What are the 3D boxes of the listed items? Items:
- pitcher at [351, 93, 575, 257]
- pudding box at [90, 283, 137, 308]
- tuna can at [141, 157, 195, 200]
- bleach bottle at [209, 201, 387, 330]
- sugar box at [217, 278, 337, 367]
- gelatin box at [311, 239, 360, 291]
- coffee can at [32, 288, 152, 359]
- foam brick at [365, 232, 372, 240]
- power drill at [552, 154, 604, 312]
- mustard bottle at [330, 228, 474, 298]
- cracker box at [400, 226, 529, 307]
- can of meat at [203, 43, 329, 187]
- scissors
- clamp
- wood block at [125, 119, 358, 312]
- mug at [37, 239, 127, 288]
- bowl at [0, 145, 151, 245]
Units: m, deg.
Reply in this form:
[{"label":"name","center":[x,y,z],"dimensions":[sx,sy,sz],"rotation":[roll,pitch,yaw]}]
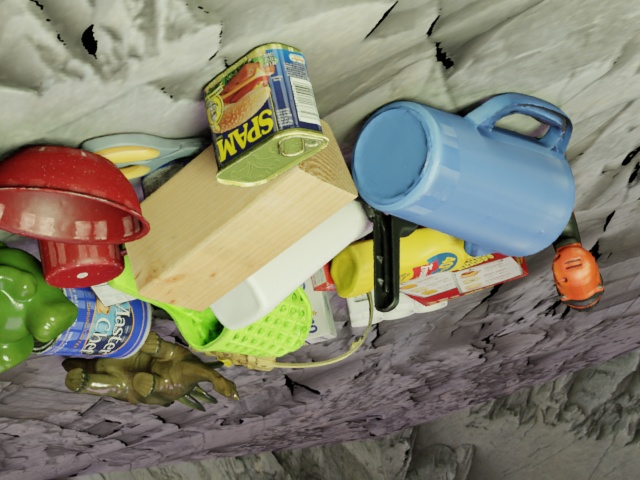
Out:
[{"label":"pitcher","center":[0.151,-0.072,1.082],"dimensions":[0.145,0.149,0.242],"rotation":[-7,167,41]},{"label":"pudding box","center":[-0.221,0.024,1.191],"dimensions":[0.090,0.039,0.113],"rotation":[-13,141,6]},{"label":"tuna can","center":[-0.135,-0.052,1.070],"dimensions":[0.086,0.034,0.086],"rotation":[-12,163,-4]},{"label":"bleach bottle","center":[-0.008,0.001,1.151],"dimensions":[0.250,0.068,0.103],"rotation":[-35,-176,-37]},{"label":"sugar box","center":[-0.071,0.119,1.568],"dimensions":[0.176,0.093,0.048],"rotation":[-18,163,13]},{"label":"gelatin box","center":[0.019,0.018,1.312],"dimensions":[0.073,0.089,0.030],"rotation":[2,157,-41]},{"label":"coffee can","center":[-0.291,0.091,1.301],"dimensions":[0.103,0.103,0.140],"rotation":[-23,160,31]},{"label":"foam brick","center":[0.086,0.011,1.354],"dimensions":[0.051,0.053,0.078],"rotation":[-11,138,4]},{"label":"power drill","center":[0.281,-0.014,1.229],"dimensions":[0.057,0.188,0.184],"rotation":[-17,161,11]},{"label":"mustard bottle","center":[0.113,0.017,1.263],"dimensions":[0.191,0.058,0.096],"rotation":[-13,160,-22]},{"label":"cracker box","center":[0.187,0.023,1.484],"dimensions":[0.164,0.072,0.213],"rotation":[-19,161,16]},{"label":"can of meat","center":[-0.048,-0.102,0.881],"dimensions":[0.057,0.084,0.102],"rotation":[5,156,-45]},{"label":"scissors","center":[-0.129,-0.081,1.011],"dimensions":[0.201,0.016,0.096],"rotation":[-3,162,-27]},{"label":"clamp","center":[0.059,-0.043,1.102],"dimensions":[0.036,0.164,0.209],"rotation":[-20,-159,29]},{"label":"wood block","center":[-0.079,-0.029,0.994],"dimensions":[0.206,0.091,0.090],"rotation":[-37,147,24]},{"label":"mug","center":[-0.230,-0.004,1.073],"dimensions":[0.117,0.081,0.093],"rotation":[-13,163,1]},{"label":"bowl","center":[-0.230,-0.043,0.953],"dimensions":[0.162,0.055,0.162],"rotation":[4,164,1]}]
